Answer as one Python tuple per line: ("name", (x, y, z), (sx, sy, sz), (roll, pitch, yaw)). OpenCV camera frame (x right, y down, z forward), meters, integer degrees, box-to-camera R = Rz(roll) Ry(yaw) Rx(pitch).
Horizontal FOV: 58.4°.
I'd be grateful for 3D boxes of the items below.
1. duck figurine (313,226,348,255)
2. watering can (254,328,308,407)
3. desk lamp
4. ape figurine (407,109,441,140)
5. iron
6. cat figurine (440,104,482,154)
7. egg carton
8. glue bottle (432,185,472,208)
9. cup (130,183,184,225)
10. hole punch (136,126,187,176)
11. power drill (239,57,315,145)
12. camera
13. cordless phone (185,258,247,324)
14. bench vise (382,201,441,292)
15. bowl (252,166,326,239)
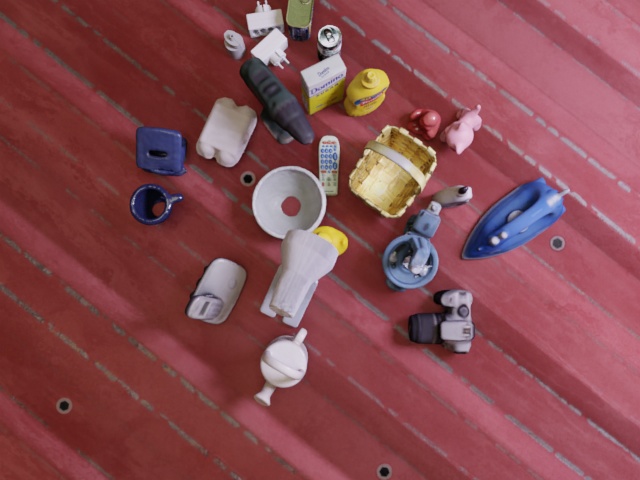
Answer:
("duck figurine", (0.012, 0.005, 1.297), (0.104, 0.086, 0.077), (2, 86, -1))
("watering can", (-0.079, 0.271, 1.223), (0.101, 0.194, 0.173), (9, 86, 0))
("desk lamp", (-0.050, 0.087, 1.227), (0.118, 0.213, 0.203), (24, 86, 1))
("ape figurine", (0.246, -0.272, 1.318), (0.076, 0.092, 0.078), (-22, 86, -2))
("iron", (0.437, -0.036, 1.280), (0.258, 0.141, 0.118), (-36, 87, -3))
("cat figurine", (0.326, -0.253, 1.305), (0.067, 0.117, 0.128), (35, 86, 2))
("egg carton", (-0.214, -0.248, 1.319), (0.107, 0.069, 0.150), (22, 86, 1))
("glue bottle", (0.301, -0.100, 1.266), (0.078, 0.173, 0.037), (-6, 86, -1))
("cup", (-0.358, -0.079, 1.292), (0.118, 0.095, 0.092), (-16, 86, -2))
("hole punch", (-0.361, -0.200, 1.302), (0.108, 0.091, 0.101), (6, 86, 0))
("power drill", (-0.086, -0.283, 1.254), (0.075, 0.208, 0.229), (-38, 87, -3))
("camera", (0.270, 0.183, 1.282), (0.137, 0.101, 0.143), (0, 86, -1))
("cordless phone", (-0.231, 0.110, 1.236), (0.094, 0.185, 0.148), (23, 86, 1))
("bench vise", (0.201, 0.010, 1.233), (0.121, 0.219, 0.207), (7, 86, 0))
("bowl", (-0.069, -0.081, 1.307), (0.167, 0.074, 0.167), (0, 86, -1))
